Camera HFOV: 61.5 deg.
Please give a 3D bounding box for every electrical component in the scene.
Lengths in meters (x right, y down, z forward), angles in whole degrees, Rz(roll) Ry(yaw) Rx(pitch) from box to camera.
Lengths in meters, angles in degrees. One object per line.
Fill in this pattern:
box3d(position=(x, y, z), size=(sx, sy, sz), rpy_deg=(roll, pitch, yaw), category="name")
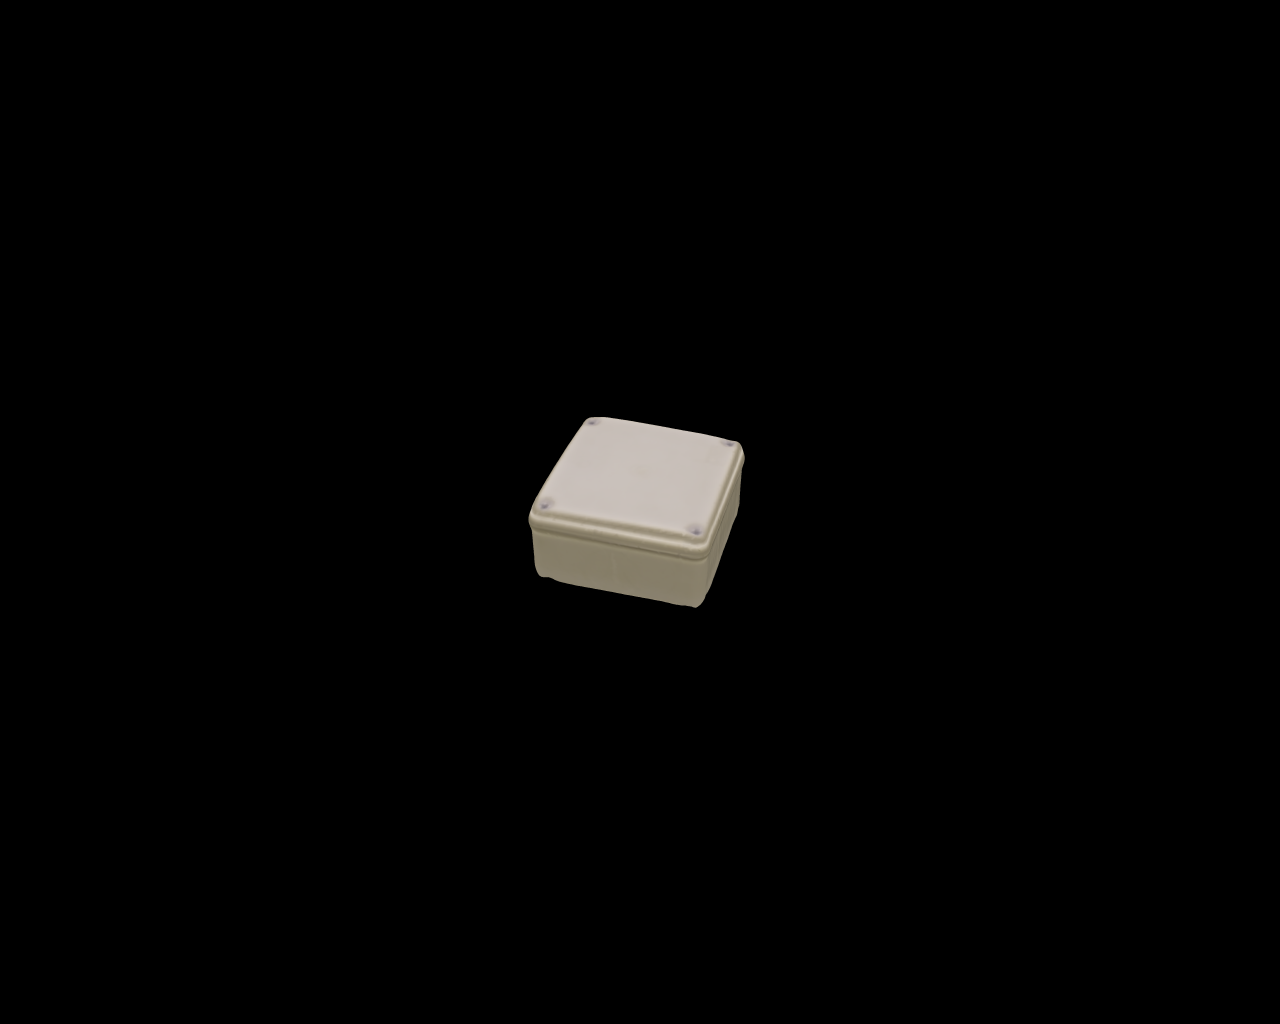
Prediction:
box3d(position=(0.001, -0.003, 0.650), size=(0.109, 0.056, 0.109), rpy_deg=(11, 40, 13), category="electrical component")
